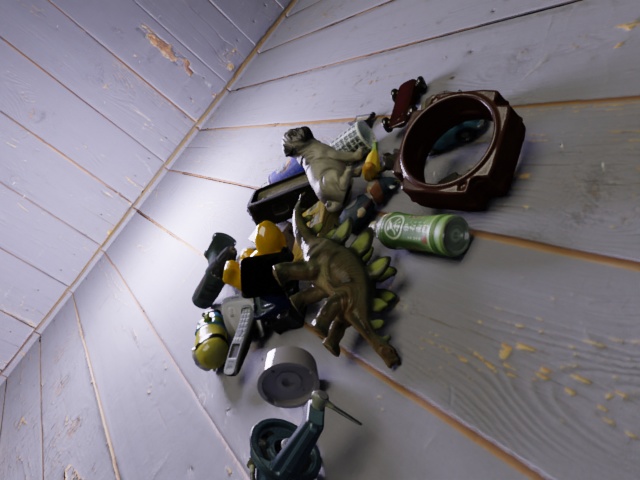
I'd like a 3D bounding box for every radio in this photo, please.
[{"bbox_3d":[-0.063,-0.110,1.326,0.230,0.073,0.131,-20,21,17],"label":"radio"}]

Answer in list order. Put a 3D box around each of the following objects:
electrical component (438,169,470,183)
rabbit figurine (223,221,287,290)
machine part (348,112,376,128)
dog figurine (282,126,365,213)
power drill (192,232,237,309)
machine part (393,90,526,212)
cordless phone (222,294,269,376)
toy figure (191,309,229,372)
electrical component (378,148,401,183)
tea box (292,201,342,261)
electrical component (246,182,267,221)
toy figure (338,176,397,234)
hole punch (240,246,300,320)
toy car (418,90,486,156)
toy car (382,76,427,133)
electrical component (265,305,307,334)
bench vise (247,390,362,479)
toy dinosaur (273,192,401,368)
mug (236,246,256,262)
[{"bbox_3d":[0.244,-0.093,1.000,0.094,0.021,0.063,-29,35,34],"label":"electrical component"},{"bbox_3d":[-0.126,0.044,1.218,0.163,0.122,0.173,32,115,24],"label":"rabbit figurine"},{"bbox_3d":[0.093,-0.287,1.446,0.084,0.039,0.139,9,60,49],"label":"machine part"},{"bbox_3d":[-0.014,-0.156,1.187,0.121,0.191,0.172,96,-165,-50],"label":"dog figurine"},{"bbox_3d":[-0.275,0.064,1.474,0.232,0.086,0.207,-59,24,25],"label":"power drill"},{"bbox_3d":[0.241,-0.158,0.948,0.202,0.087,0.201,10,76,42],"label":"machine part"},{"bbox_3d":[-0.181,0.214,1.186,0.147,0.088,0.184,-14,48,48],"label":"cordless phone"},{"bbox_3d":[-0.255,0.228,1.268,0.089,0.082,0.180,-54,18,23],"label":"toy figure"},{"bbox_3d":[0.172,-0.157,1.141,0.078,0.045,0.102,-24,38,-32],"label":"electrical component"},{"bbox_3d":[-0.002,-0.004,1.195,0.098,0.068,0.170,-34,32,40],"label":"tea box"},{"bbox_3d":[-0.150,-0.108,1.558,0.115,0.058,0.134,-14,45,51],"label":"electrical component"},{"bbox_3d":[0.104,-0.083,1.155,0.154,0.057,0.064,-49,37,0],"label":"toy figure"},{"bbox_3d":[-0.100,0.094,1.110,0.116,0.092,0.142,-10,43,0],"label":"hole punch"},{"bbox_3d":[0.251,-0.250,1.097,0.162,0.102,0.109,-22,38,39],"label":"toy car"},{"bbox_3d":[0.208,-0.325,1.305,0.089,0.053,0.202,-16,38,31],"label":"toy car"},{"bbox_3d":[-0.056,0.143,1.120,0.119,0.047,0.075,-28,35,35],"label":"electrical component"},{"bbox_3d":[-0.050,0.328,0.786,0.240,0.129,0.224,-61,4,20],"label":"bench vise"},{"bbox_3d":[0.023,0.054,0.999,0.198,0.104,0.472,-31,46,-10],"label":"toy dinosaur"},{"bbox_3d":[-0.181,0.066,1.379,0.109,0.081,0.107,-64,18,1],"label":"mug"}]
